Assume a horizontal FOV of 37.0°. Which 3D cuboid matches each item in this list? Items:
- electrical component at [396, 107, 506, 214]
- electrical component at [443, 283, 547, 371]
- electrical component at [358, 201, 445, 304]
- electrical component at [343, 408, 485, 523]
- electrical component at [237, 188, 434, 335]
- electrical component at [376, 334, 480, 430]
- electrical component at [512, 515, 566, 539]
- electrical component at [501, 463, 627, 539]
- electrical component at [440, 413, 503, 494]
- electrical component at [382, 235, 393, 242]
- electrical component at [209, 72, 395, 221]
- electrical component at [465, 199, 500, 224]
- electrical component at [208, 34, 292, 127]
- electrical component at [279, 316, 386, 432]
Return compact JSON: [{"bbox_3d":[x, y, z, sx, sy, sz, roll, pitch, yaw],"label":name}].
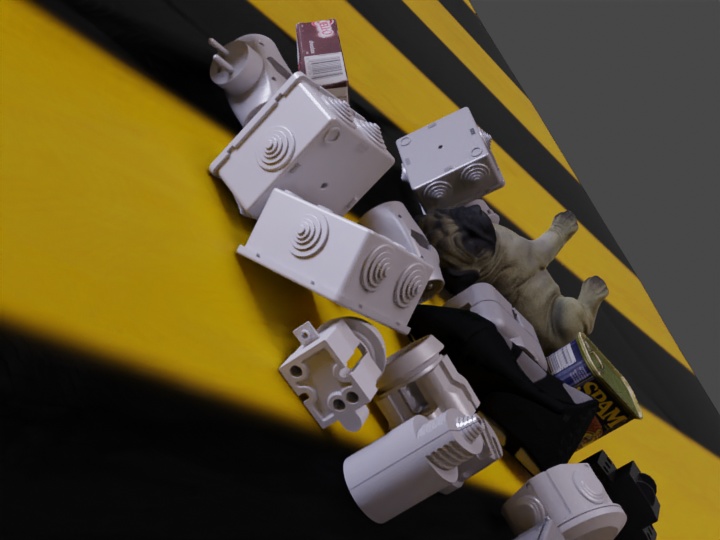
[{"bbox_3d":[0.090,-0.110,1.095,0.048,0.100,0.099,56,13,-43],"label":"electrical component"},{"bbox_3d":[0.118,0.064,0.936,0.095,0.054,0.059,42,23,-36],"label":"electrical component"},{"bbox_3d":[0.041,-0.009,0.884,0.079,0.043,0.077,22,38,-61],"label":"electrical component"},{"bbox_3d":[0.035,0.106,0.614,0.043,0.081,0.043,48,20,-23],"label":"electrical component"},{"bbox_3d":[-0.013,-0.006,0.672,0.100,0.048,0.100,25,-1,35],"label":"electrical component"},{"bbox_3d":[0.040,0.080,0.710,0.057,0.058,0.078,59,18,0],"label":"electrical component"},{"bbox_3d":[0.099,0.201,0.643,0.061,0.062,0.096,57,18,4],"label":"electrical component"},{"bbox_3d":[0.146,0.179,0.773,0.080,0.080,0.051,31,25,-52],"label":"electrical component"},{"bbox_3d":[0.067,0.122,0.721,0.040,0.046,0.040,48,20,-24],"label":"electrical component"},{"bbox_3d":[0.000,0.000,0.773,0.044,0.044,0.065,57,23,4],"label":"electrical component"},{"bbox_3d":[-0.035,-0.070,0.712,0.048,0.099,0.100,52,14,31],"label":"electrical component"},{"bbox_3d":[0.118,-0.062,1.172,0.062,0.048,0.048,56,17,25],"label":"electrical component"},{"bbox_3d":[-0.085,-0.144,0.800,0.079,0.043,0.077,35,28,-48],"label":"electrical component"},{"bbox_3d":[-0.012,0.056,0.638,0.066,0.048,0.055,54,26,-6],"label":"electrical component"}]
